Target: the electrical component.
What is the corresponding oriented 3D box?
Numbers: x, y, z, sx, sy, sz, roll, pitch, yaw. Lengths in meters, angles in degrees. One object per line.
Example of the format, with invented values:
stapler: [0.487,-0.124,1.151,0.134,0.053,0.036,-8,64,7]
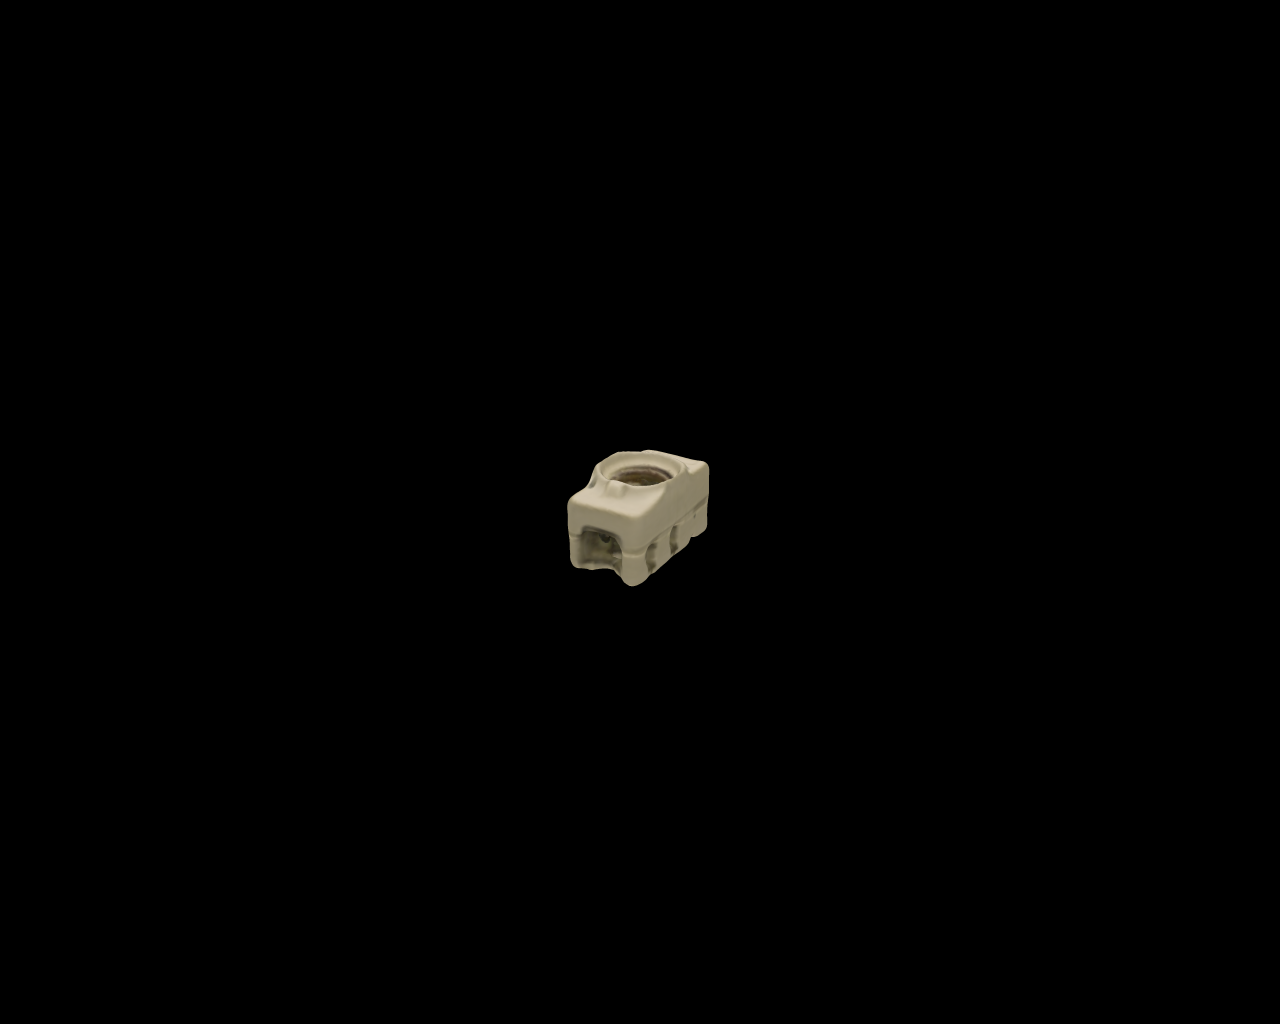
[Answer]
electrical component: [0.001,-0.003,0.650,0.050,0.055,0.090,16,31,28]
